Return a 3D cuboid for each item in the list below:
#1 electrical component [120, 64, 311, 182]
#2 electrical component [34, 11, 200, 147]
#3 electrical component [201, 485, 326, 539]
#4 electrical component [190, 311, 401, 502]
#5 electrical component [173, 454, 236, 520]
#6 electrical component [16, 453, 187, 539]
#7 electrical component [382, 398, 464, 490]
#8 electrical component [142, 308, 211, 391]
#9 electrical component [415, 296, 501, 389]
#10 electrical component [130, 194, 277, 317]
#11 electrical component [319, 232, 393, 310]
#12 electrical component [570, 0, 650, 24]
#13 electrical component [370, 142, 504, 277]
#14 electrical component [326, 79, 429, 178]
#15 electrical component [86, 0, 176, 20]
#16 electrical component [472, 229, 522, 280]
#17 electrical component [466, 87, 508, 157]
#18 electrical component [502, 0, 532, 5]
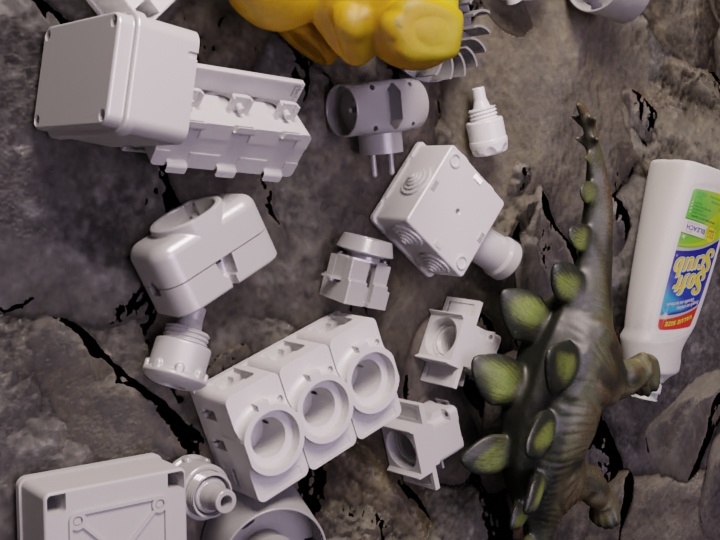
[{"bbox_3d":[-0.102,-0.105,0.782,0.121,0.063,0.078,2,134,-38],"label":"electrical component"},{"bbox_3d":[-0.163,-0.123,0.709,0.057,0.113,0.078,8,89,-41],"label":"electrical component"},{"bbox_3d":[-0.076,0.219,0.853,0.099,0.064,0.099,-7,105,-25],"label":"electrical component"},{"bbox_3d":[-0.045,0.105,0.854,0.150,0.062,0.089,-28,110,-33],"label":"electrical component"},{"bbox_3d":[-0.116,0.166,0.803,0.048,0.062,0.048,-4,96,-38],"label":"electrical component"},{"bbox_3d":[-0.181,0.194,0.759,0.109,0.056,0.108,-4,96,-38],"label":"electrical component"},{"bbox_3d":[0.056,0.147,0.950,0.064,0.042,0.081,-24,109,-38],"label":"electrical component"},{"bbox_3d":[-0.131,0.056,0.795,0.048,0.048,0.062,26,71,-37],"label":"electrical component"},{"bbox_3d":[0.091,0.068,0.970,0.064,0.042,0.081,26,79,-40],"label":"electrical component"},{"bbox_3d":[-0.117,-0.016,0.792,0.095,0.054,0.059,-36,115,-30],"label":"electrical component"},{"bbox_3d":[0.000,0.000,0.891,0.066,0.048,0.055,11,95,-38],"label":"electrical component"},{"bbox_3d":[0.243,-0.288,1.026,0.064,0.099,0.099,0,94,-32],"label":"electrical component"},{"bbox_3d":[0.070,-0.052,0.939,0.100,0.048,0.099,44,68,-32],"label":"electrical component"},{"bbox_3d":[0.016,-0.117,0.894,0.077,0.043,0.079,-12,102,-37],"label":"electrical component"},{"bbox_3d":[-0.157,-0.238,0.740,0.108,0.056,0.108,-51,121,-23],"label":"electrical component"},{"bbox_3d":[0.119,-0.018,0.987,0.046,0.040,0.040,31,75,-30],"label":"electrical component"},{"bbox_3d":[0.113,-0.135,0.974,0.035,0.035,0.061,-21,104,-35],"label":"electrical component"},{"bbox_3d":[0.151,-0.282,0.985,0.066,0.048,0.055,-36,122,-31],"label":"electrical component"}]
